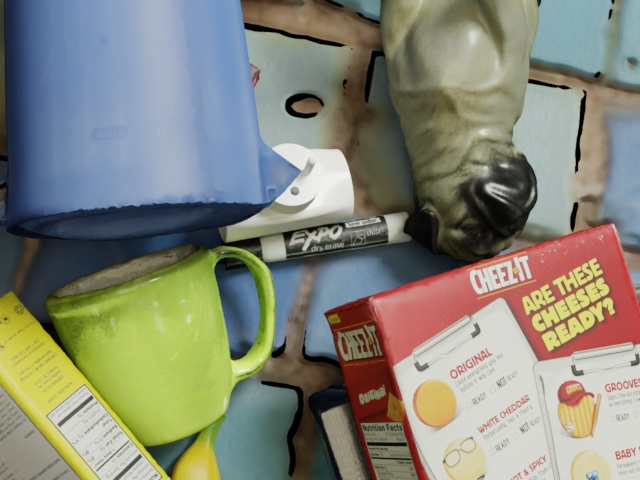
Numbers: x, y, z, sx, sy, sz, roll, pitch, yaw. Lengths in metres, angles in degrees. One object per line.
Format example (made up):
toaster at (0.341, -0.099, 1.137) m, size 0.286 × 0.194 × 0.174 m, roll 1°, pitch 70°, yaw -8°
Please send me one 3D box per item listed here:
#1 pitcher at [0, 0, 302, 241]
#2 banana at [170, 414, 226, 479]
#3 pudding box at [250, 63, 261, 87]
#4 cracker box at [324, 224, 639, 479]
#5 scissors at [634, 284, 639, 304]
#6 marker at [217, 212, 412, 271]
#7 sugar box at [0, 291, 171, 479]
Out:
pitcher at (-0.111, -0.121, 0.546) m, size 0.145 × 0.149 × 0.243 m, roll -10°, pitch 84°, yaw 35°
banana at (-0.035, 0.198, 0.620) m, size 0.069 × 0.037 × 0.198 m, roll -32°, pitch 91°, yaw -9°
pudding box at (-0.105, -0.087, 0.629) m, size 0.113 × 0.039 × 0.090 m, roll 29°, pitch 83°, yaw -5°
cracker box at (0.111, 0.116, 0.582) m, size 0.164 × 0.072 × 0.214 m, roll -15°, pitch 86°, yaw -26°
scissors at (0.278, 0.044, 0.685) m, size 0.202 × 0.016 × 0.096 m, roll -17°, pitch 119°, yaw 10°
marker at (-0.004, 0.001, 0.648) m, size 0.121 × 0.020 × 0.020 m, roll -9°, pitch 87°, yaw -9°
sugar box at (-0.143, 0.122, 0.582) m, size 0.176 × 0.094 × 0.048 m, roll 49°, pitch 42°, yaw -5°
